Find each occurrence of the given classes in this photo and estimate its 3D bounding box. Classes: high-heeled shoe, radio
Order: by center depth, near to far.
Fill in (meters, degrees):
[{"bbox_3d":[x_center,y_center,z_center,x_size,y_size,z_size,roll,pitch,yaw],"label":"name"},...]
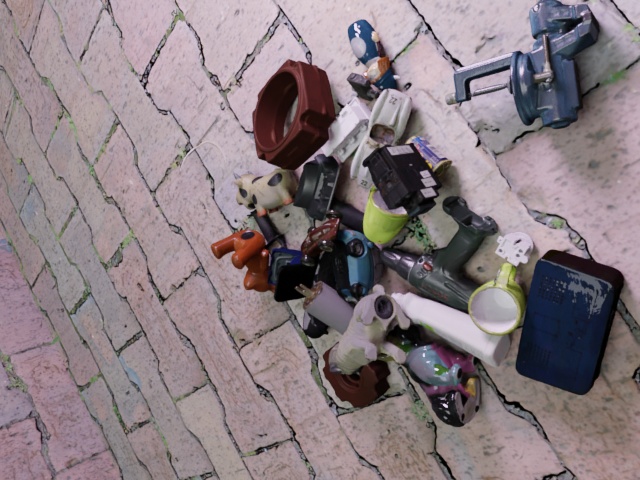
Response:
[{"bbox_3d":[0.428,0.143,0.928,0.131,0.073,0.229,18,116,36],"label":"radio"},{"bbox_3d":[0.005,0.124,1.317,0.145,0.086,0.248,-166,84,-71],"label":"high-heeled shoe"}]

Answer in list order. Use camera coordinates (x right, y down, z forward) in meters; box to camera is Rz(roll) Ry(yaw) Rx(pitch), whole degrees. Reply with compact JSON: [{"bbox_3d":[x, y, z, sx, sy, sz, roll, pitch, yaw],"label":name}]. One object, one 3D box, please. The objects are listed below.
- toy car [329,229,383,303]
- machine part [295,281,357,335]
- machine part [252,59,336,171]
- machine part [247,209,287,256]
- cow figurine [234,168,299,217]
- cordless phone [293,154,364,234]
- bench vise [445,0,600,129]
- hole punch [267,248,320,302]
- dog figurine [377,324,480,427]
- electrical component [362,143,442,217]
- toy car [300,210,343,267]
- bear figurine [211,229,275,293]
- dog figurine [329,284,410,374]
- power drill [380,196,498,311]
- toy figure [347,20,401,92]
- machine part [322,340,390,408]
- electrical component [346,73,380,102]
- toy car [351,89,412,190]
[{"bbox_3d":[0.088,0.052,1.173,0.109,0.103,0.161,-10,89,64],"label":"toy car"},{"bbox_3d":[0.049,0.168,1.214,0.243,0.079,0.079,35,131,-12],"label":"machine part"},{"bbox_3d":[-0.065,-0.271,1.173,0.201,0.087,0.201,-35,54,43],"label":"machine part"},{"bbox_3d":[-0.137,-0.020,1.400,0.139,0.039,0.084,56,140,10],"label":"machine part"},{"bbox_3d":[-0.140,-0.126,1.335,0.195,0.085,0.127,-17,91,41],"label":"cow figurine"},{"bbox_3d":[0.044,-0.097,1.200,0.184,0.089,0.146,28,121,19],"label":"cordless phone"},{"bbox_3d":[0.314,-0.278,0.863,0.241,0.129,0.223,-7,99,36],"label":"bench vise"},{"bbox_3d":[-0.068,0.082,1.325,0.092,0.116,0.142,49,136,51],"label":"hole punch"},{"bbox_3d":[0.219,0.276,1.135,0.219,0.108,0.191,9,112,44],"label":"dog figurine"},{"bbox_3d":[0.156,-0.108,0.979,0.058,0.115,0.134,-44,68,44],"label":"electrical component"},{"bbox_3d":[-0.002,-0.004,1.187,0.202,0.053,0.089,138,152,-68],"label":"toy car"},{"bbox_3d":[-0.182,0.073,1.382,0.120,0.132,0.195,24,135,35],"label":"bear figurine"},{"bbox_3d":[0.083,0.194,1.138,0.190,0.121,0.172,-24,48,55],"label":"dog figurine"},{"bbox_3d":[0.236,0.020,1.053,0.232,0.086,0.207,37,121,25],"label":"power drill"},{"bbox_3d":[0.104,-0.358,1.068,0.064,0.058,0.154,134,111,-82],"label":"toy figure"},{"bbox_3d":[0.083,0.318,1.298,0.180,0.056,0.179,16,115,38],"label":"machine part"},{"bbox_3d":[0.083,-0.312,1.089,0.021,0.063,0.094,-49,36,0],"label":"electrical component"},{"bbox_3d":[0.122,-0.198,1.071,0.074,0.056,0.201,24,108,10],"label":"toy car"}]
